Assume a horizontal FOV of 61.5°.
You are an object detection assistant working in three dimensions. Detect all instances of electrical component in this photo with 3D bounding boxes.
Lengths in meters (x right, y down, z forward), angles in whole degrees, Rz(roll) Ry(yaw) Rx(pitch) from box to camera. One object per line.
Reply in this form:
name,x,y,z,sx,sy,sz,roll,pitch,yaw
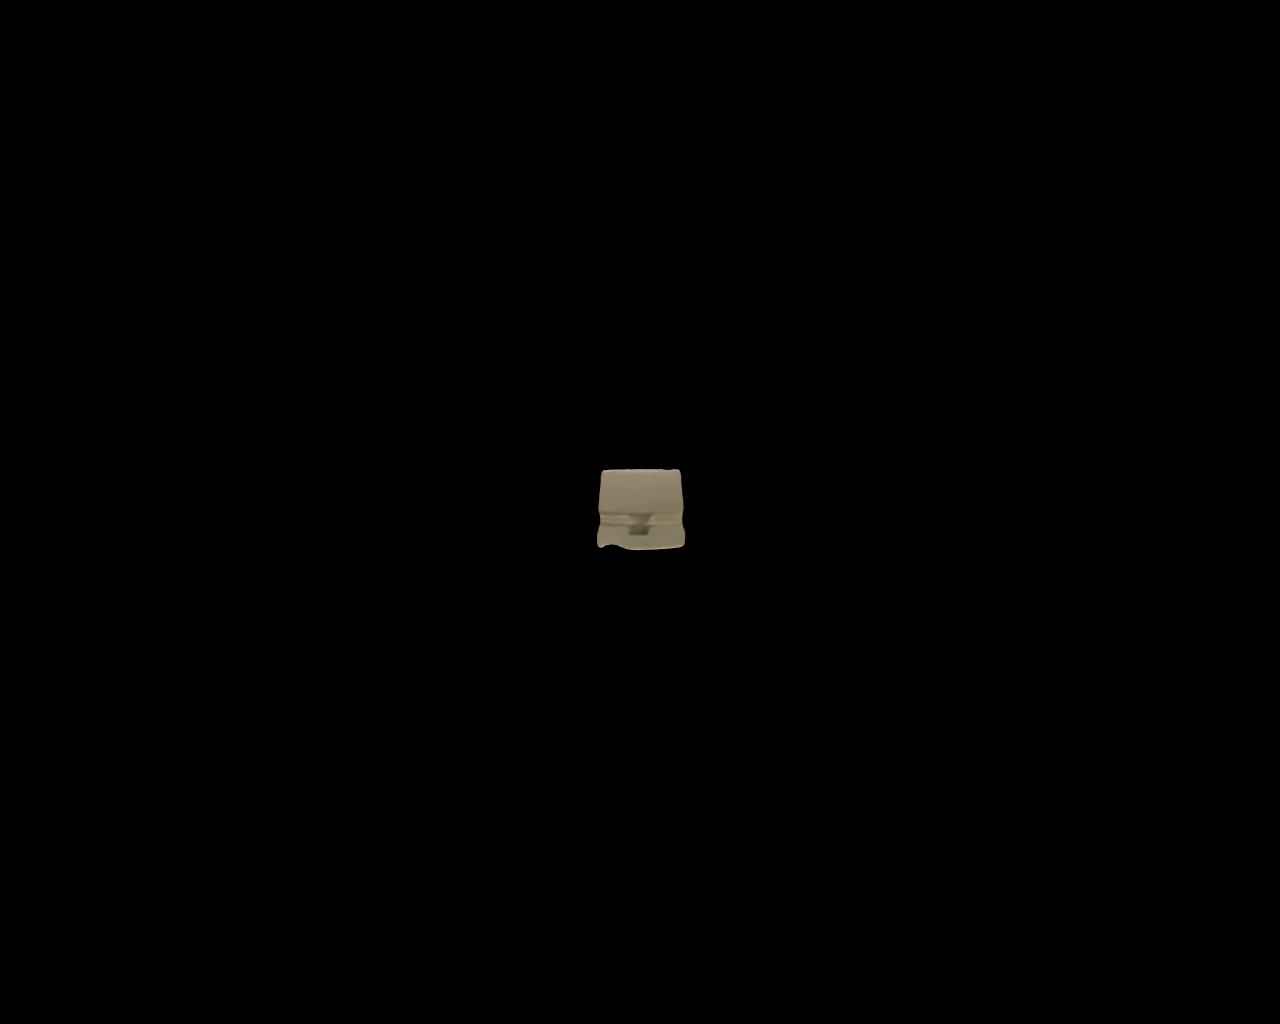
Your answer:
electrical component,0.001,-0.003,0.650,0.055,0.047,0.055,0,3,0
